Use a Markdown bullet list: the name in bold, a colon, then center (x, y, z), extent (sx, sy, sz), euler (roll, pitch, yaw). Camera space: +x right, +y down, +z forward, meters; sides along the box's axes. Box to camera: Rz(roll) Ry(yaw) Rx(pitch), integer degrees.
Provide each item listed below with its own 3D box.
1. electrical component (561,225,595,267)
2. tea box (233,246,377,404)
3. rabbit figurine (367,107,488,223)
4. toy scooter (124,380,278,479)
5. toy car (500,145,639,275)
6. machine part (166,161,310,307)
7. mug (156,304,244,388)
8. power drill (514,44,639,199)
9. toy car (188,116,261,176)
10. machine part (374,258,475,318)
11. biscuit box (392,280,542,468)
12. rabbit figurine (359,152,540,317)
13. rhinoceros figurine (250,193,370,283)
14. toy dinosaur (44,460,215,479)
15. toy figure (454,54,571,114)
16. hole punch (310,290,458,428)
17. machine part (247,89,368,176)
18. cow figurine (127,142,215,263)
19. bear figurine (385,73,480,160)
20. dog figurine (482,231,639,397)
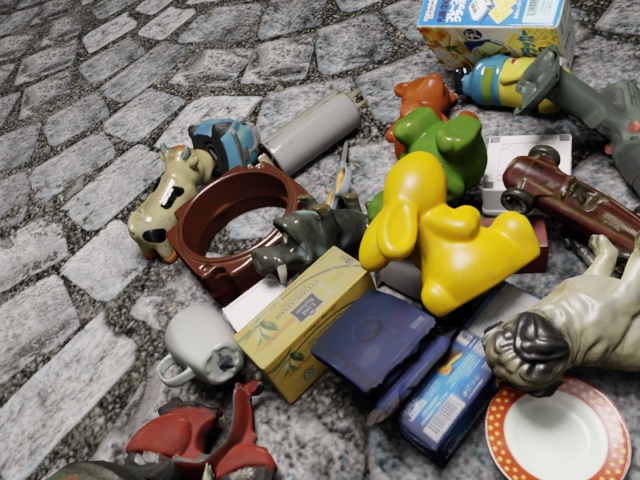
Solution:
- **electrical component**: center (0.331, -0.008, 0.661), extent (0.063, 0.021, 0.094), euler (-21, 47, 5)
- **tea box**: center (-0.009, 0.101, 0.652), extent (0.169, 0.098, 0.068), euler (-44, 48, -15)
- **rabbit figurine**: center (0.126, -0.065, 0.700), extent (0.170, 0.158, 0.121), euler (-46, 49, -14)
- **toy scooter**: center (-0.127, 0.220, 0.613), extent (0.184, 0.075, 0.135), euler (0, 50, 19)
- **toy car**: center (0.307, -0.037, 0.619), extent (0.202, 0.053, 0.089), euler (34, 65, 16)
- **machine part**: center (-0.113, -0.016, 0.807), extent (0.201, 0.087, 0.202), euler (-39, 49, -13)
- **mug**: center (-0.148, 0.139, 0.663), extent (0.109, 0.080, 0.107), euler (-34, 25, -23)
- **power drill**: center (0.354, -0.149, 0.679), extent (0.207, 0.086, 0.232), euler (23, 48, -4)
- **toy car**: center (-0.159, -0.167, 0.959), extent (0.103, 0.109, 0.162), euler (-27, 29, -34)
- **machine part**: center (0.136, 0.048, 0.682), extent (0.139, 0.039, 0.084), euler (14, 65, 29)
- **biscuit box**: center (0.163, 0.138, 0.573), extent (0.059, 0.062, 0.203), euler (31, 67, 38)
- **rabbit figurine**: center (0.120, -0.011, 0.588), extent (0.162, 0.122, 0.173), euler (-24, 83, -18)
- **rhinoceros figurine**: center (-0.001, -0.002, 0.713), extent (0.190, 0.112, 0.073), euler (-14, 25, -30)
- **toy dinosaur**: center (-0.202, 0.282, 0.514), extent (0.405, 0.131, 0.192), euler (11, 78, 20)
- **toy figure**: center (0.303, -0.245, 0.842), extent (0.180, 0.089, 0.082), euler (11, 53, 39)
- **hole punch**: center (0.063, 0.117, 0.579), extent (0.142, 0.092, 0.116), euler (-40, 5, -19)
- **machine part**: center (-0.016, -0.179, 0.917), extent (0.243, 0.079, 0.079), euler (-38, 47, -13)
- **cow figurine**: center (-0.242, -0.073, 0.881), extent (0.086, 0.127, 0.195), euler (16, 61, 29)
- **bear figurine**: center (0.172, -0.202, 0.831), extent (0.120, 0.131, 0.196), euler (14, 57, -1)
- **dog figurine**: center (0.271, 0.105, 0.521), extent (0.190, 0.121, 0.172), euler (-43, 81, -6)
